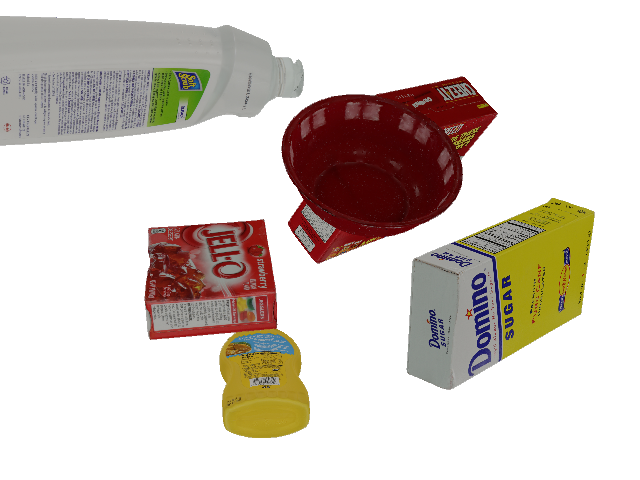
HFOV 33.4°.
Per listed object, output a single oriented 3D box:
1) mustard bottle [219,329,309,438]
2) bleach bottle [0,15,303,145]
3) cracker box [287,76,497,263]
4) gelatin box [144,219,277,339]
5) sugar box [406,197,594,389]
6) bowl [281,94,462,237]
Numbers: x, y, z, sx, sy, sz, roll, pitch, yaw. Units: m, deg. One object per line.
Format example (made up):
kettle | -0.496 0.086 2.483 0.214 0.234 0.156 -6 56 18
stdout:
mustard bottle | -0.069 0.149 1.243 0.096 0.058 0.191 -4 29 -6
bleach bottle | -0.138 -0.117 0.803 0.250 0.068 0.103 -2 -37 -17
cracker box | 0.077 -0.081 1.207 0.163 0.072 0.214 -20 -26 -45
gelatin box | -0.065 0.020 0.629 0.073 0.030 0.089 -4 29 -5
sugar box | 0.136 0.036 0.790 0.048 0.093 0.175 20 29 37
bowl | 0.042 -0.056 0.950 0.162 0.162 0.055 0 -40 -12
